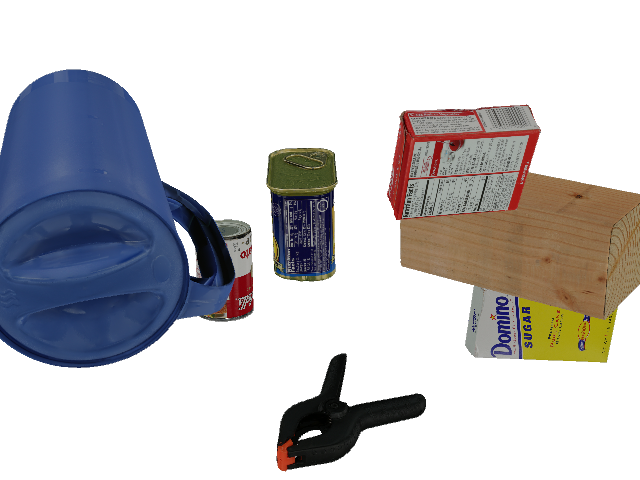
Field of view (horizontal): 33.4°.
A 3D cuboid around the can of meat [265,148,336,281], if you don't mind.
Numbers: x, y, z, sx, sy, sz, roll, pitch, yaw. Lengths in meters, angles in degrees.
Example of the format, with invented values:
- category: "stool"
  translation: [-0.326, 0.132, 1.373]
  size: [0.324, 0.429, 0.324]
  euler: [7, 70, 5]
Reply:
- category: "can of meat"
  translation: [-0.015, -0.023, 0.902]
  size: [0.057, 0.084, 0.102]
  euler: [-2, 23, 0]

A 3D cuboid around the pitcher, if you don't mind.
- category: "pitcher"
  translation: [-0.163, -0.028, 0.768]
  size: [0.145, 0.149, 0.243]
  euler: [-27, 33, 3]

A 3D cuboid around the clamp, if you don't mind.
- category: "clamp"
  translation: [0.011, 0.174, 1.094]
  size: [0.171, 0.039, 0.120]
  euler: [-21, 32, -35]

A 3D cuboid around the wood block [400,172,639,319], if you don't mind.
- category: "wood block"
  translation: [0.184, -0.008, 0.985]
  size: [0.206, 0.090, 0.090]
  euler: [15, 28, 33]

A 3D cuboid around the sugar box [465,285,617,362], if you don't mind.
- category: "sugar box"
  translation: [0.275, 0.101, 1.328]
  size: [0.176, 0.093, 0.048]
  euler: [2, 18, -10]

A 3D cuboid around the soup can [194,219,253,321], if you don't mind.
- category: "soup can"
  translation: [-0.112, 0.033, 1.230]
  size: [0.068, 0.102, 0.068]
  euler: [0, 19, 0]

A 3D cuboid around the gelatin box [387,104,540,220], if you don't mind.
- category: "gelatin box"
  translation: [0.093, -0.052, 0.705]
  size: [0.089, 0.030, 0.073]
  euler: [-4, -43, -9]
